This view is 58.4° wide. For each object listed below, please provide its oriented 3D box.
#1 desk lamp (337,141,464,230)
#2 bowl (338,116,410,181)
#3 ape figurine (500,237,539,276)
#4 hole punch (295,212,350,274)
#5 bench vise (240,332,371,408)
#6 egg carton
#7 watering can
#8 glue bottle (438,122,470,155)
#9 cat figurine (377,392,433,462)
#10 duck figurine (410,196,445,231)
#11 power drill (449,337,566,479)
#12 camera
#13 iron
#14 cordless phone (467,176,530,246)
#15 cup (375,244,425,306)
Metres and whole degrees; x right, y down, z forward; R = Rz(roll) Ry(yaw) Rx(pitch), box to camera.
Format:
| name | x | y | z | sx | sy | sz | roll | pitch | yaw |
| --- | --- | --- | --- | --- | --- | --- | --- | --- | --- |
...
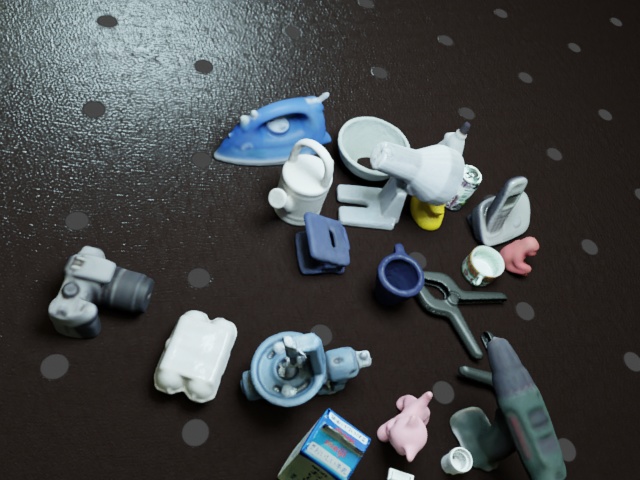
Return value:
| name | x | y | z | sx | sy | sz | roll | pitch | yaw |
| --- | --- | --- | --- | --- | --- | --- | --- | --- | --- |
| desk lamp | 0.158 | -0.112 | 1.157 | 0.203 | 0.213 | 0.118 | 4 | 58 | -14 |
| bowl | 0.112 | -0.190 | 1.276 | 0.167 | 0.074 | 0.167 | 8 | 57 | -12 |
| ape figurine | 0.432 | 0.027 | 1.222 | 0.076 | 0.092 | 0.078 | 27 | 56 | 2 |
| hole punch | 0.010 | 0.004 | 1.115 | 0.101 | 0.091 | 0.108 | -1 | 59 | -17 |
| bench vise | -0.016 | 0.184 | 0.917 | 0.208 | 0.219 | 0.121 | -21 | 67 | -26 |
| egg carton | -0.205 | 0.191 | 0.949 | 0.107 | 0.069 | 0.150 | 18 | 56 | -5 |
| watering can | -0.030 | -0.113 | 1.114 | 0.101 | 0.194 | 0.173 | 22 | 56 | -1 |
| glue bottle | 0.292 | -0.202 | 1.276 | 0.037 | 0.173 | 0.078 | -11 | 63 | -22 |
| cat figurine | 0.151 | 0.307 | 0.951 | 0.067 | 0.117 | 0.128 | 36 | 56 | 8 |
| duck figurine | 0.243 | -0.084 | 1.241 | 0.078 | 0.086 | 0.104 | 2 | 58 | -14 |
| power drill | 0.300 | 0.298 | 0.945 | 0.076 | 0.208 | 0.229 | -14 | 64 | -23 |
| camera | -0.356 | 0.087 | 0.951 | 0.137 | 0.100 | 0.143 | 15 | 56 | -7 |
| iron | -0.096 | -0.241 | 1.207 | 0.259 | 0.141 | 0.118 | -18 | 65 | -25 |
| cordless phone | 0.411 | -0.075 | 1.224 | 0.148 | 0.185 | 0.094 | -20 | 66 | -26 |
| cup | 0.142 | 0.075 | 1.107 | 0.092 | 0.095 | 0.117 | 8 | 57 | -11 |
